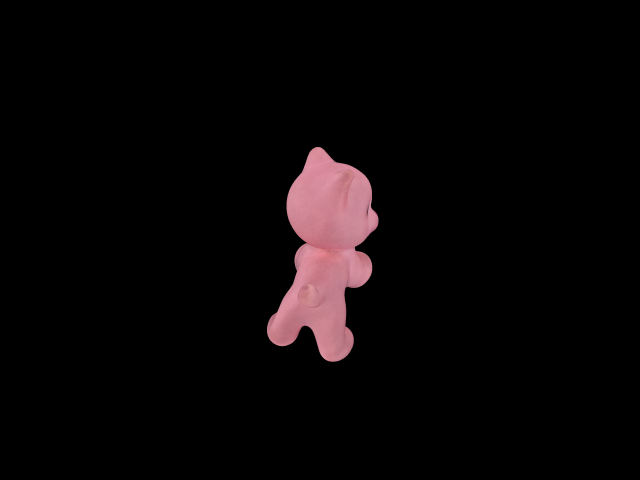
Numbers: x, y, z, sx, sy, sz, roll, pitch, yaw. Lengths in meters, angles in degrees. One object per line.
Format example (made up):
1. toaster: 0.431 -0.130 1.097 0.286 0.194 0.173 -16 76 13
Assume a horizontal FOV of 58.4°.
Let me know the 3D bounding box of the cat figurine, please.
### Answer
1. cat figurine: 0.004 0.001 0.400 0.067 0.118 0.128 10 54 8
